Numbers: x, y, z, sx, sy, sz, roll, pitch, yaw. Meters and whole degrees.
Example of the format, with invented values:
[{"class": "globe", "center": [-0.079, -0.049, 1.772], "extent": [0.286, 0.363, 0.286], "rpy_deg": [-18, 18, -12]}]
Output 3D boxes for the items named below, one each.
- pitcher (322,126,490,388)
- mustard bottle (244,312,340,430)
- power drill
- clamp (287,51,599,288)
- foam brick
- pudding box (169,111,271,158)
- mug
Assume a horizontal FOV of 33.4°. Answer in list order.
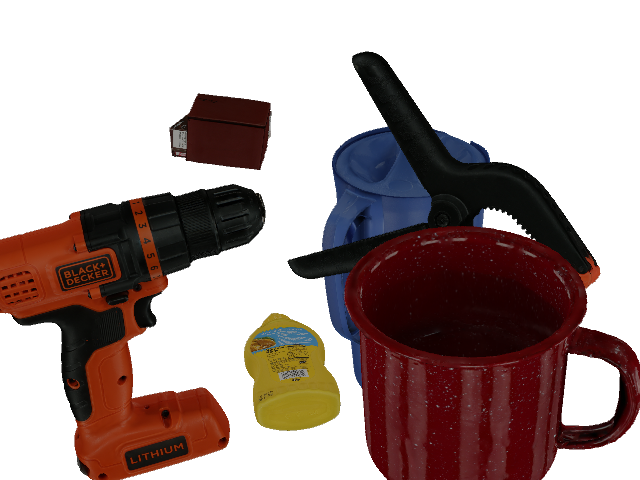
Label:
[{"class": "pitcher", "center": [0.073, 0.032, 0.954], "extent": [0.149, 0.243, 0.145], "rpy_deg": [-5, 31, -3]}, {"class": "mustard bottle", "center": [-0.040, 0.143, 1.256], "extent": [0.096, 0.058, 0.192], "rpy_deg": [-8, 30, -8]}, {"class": "power drill", "center": [-0.114, 0.060, 0.706], "extent": [0.184, 0.187, 0.057], "rpy_deg": [-14, 27, -7]}, {"class": "clamp", "center": [0.084, -0.026, 0.701], "extent": [0.210, 0.165, 0.036], "rpy_deg": [18, 17, 24]}, {"class": "foam brick", "center": [-0.091, -0.109, 1.065], "extent": [0.078, 0.051, 0.053], "rpy_deg": [8, 34, 2]}, {"class": "pudding box", "center": [-0.116, -0.128, 1.263], "extent": [0.090, 0.039, 0.113], "rpy_deg": [8, 27, 13]}, {"class": "mug", "center": [0.069, 0.054, 0.430], "extent": [0.117, 0.081, 0.093], "rpy_deg": [7, 34, 17]}]
